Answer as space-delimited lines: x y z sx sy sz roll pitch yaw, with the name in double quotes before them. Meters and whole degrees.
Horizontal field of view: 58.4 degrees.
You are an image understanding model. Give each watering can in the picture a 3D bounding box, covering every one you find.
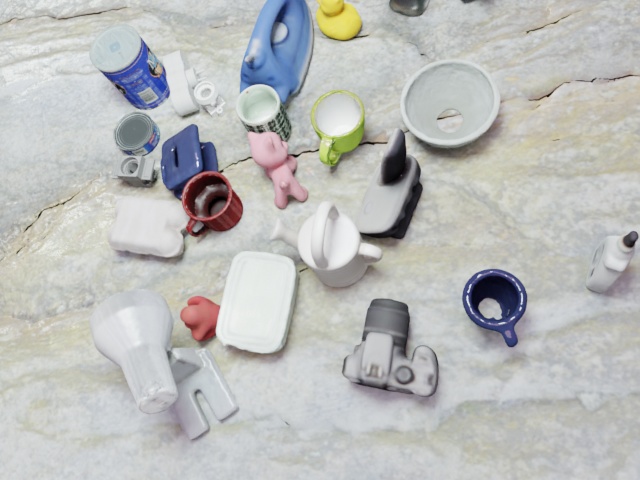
"watering can" 0.008 0.005 0.900 0.172 0.194 0.101 -10 70 9

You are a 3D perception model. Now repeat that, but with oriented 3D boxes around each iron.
"iron" -0.083 -0.395 1.079 0.118 0.142 0.258 11 75 15

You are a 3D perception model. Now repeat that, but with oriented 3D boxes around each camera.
"camera" 0.113 0.162 0.877 0.143 0.101 0.137 7 74 14

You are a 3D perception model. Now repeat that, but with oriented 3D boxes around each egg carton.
"egg carton" -0.310 -0.024 1.044 0.150 0.069 0.107 6 74 14

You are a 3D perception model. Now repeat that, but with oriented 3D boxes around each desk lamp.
"desk lamp" -0.239 0.193 0.881 0.118 0.214 0.203 -35 68 -1

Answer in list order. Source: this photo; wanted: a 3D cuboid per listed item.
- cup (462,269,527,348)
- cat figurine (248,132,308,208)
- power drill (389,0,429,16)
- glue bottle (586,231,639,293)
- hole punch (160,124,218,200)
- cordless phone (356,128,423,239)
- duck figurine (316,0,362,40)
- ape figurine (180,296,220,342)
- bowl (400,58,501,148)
"cup" 0.266 0.110 0.864 0.091 0.095 0.117 -21 69 5
"cat figurine" -0.078 -0.134 1.005 0.067 0.118 0.127 -24 69 4
"power drill" 0.161 -0.511 1.029 0.075 0.209 0.230 23 78 18
"glue bottle" 0.422 0.022 0.818 0.037 0.173 0.078 19 77 18
"hole punch" -0.250 -0.145 1.060 0.101 0.091 0.108 -14 70 7
"cordless phone" 0.104 -0.088 0.915 0.094 0.185 0.148 15 76 16
"duck figurine" 0.031 -0.443 1.100 0.077 0.086 0.104 -46 69 -5
"ape figurine" -0.203 0.129 0.959 0.076 0.092 0.078 3 73 13
"bowl" 0.224 -0.224 0.994 0.167 0.075 0.167 -4 71 11
